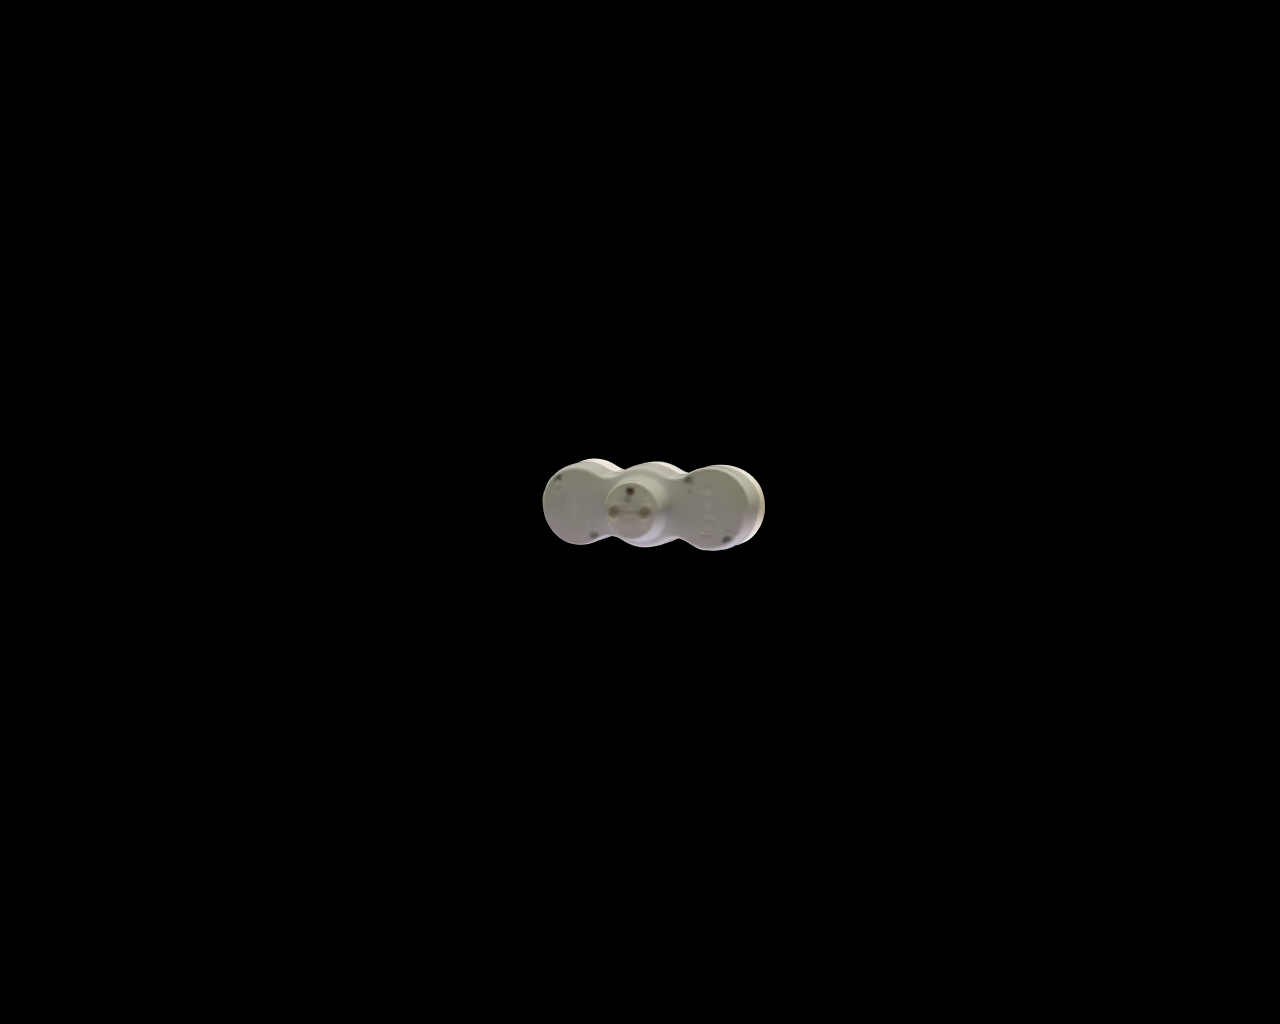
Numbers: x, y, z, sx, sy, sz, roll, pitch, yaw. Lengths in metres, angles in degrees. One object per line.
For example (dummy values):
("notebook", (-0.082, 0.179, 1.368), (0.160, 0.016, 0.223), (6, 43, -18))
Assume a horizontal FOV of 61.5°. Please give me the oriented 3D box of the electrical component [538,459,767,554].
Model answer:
("electrical component", (0.001, -0.003, 0.650), (0.138, 0.052, 0.074), (3, 8, 22))
